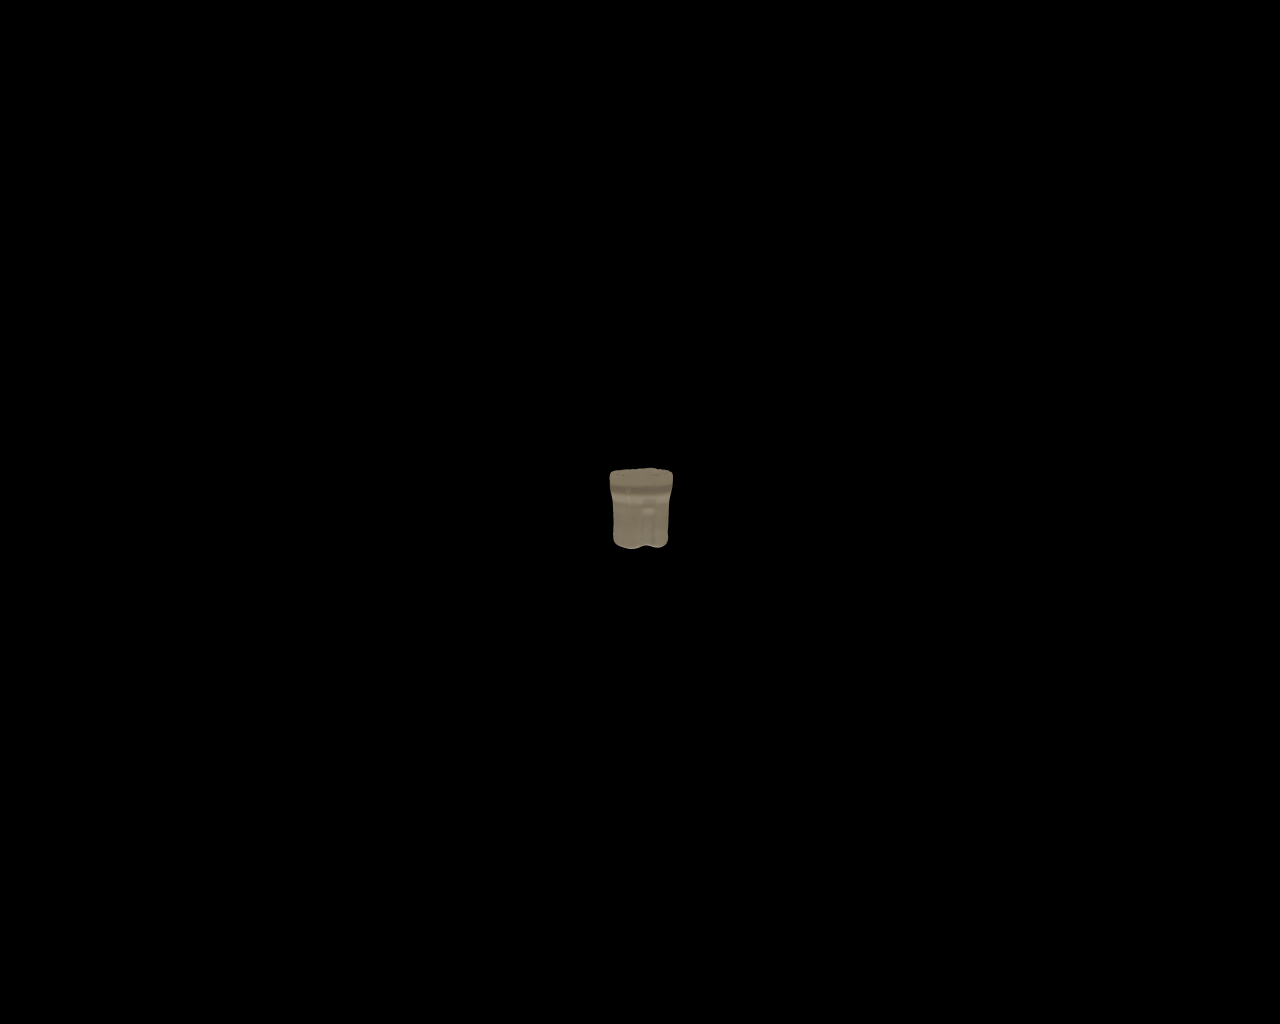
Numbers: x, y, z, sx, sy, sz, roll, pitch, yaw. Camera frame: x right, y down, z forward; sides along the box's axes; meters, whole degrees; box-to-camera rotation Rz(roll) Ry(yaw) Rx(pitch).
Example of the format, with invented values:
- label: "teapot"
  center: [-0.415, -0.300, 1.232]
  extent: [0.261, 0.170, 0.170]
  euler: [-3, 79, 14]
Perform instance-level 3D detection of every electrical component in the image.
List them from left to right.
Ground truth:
- label: "electrical component"
  center: [0.001, -0.003, 0.650]
  extent: [0.040, 0.046, 0.040]
  euler: [0, 7, 0]
